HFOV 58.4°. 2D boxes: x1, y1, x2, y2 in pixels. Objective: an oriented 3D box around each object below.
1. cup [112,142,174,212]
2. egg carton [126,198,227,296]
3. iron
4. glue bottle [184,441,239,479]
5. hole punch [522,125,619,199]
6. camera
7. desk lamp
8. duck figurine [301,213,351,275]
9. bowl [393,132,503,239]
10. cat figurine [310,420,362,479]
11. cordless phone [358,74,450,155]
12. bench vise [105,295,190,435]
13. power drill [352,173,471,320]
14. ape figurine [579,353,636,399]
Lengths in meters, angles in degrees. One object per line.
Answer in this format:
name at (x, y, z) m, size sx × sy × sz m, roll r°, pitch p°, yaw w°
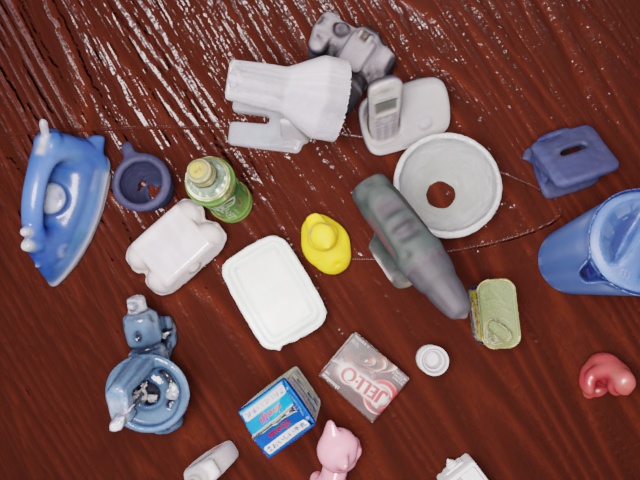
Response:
cup at (-0.278, -0.095, 0.920) m, size 0.091 × 0.095 × 0.118 m, roll -26°, pitch 82°, yaw -1°
egg carton at (-0.229, 0.012, 0.918) m, size 0.150 × 0.069 × 0.107 m, roll -44°, pitch 83°, yaw -3°
iron at (-0.422, -0.058, 0.898) m, size 0.118 × 0.141 × 0.258 m, roll 8°, pitch 83°, yaw 4°
glue bottle at (-0.168, 0.336, 0.822) m, size 0.078 × 0.173 × 0.037 m, roll -35°, pitch 82°, yaw -2°
hole punch at (0.391, -0.128, 0.900) m, size 0.108 × 0.091 × 0.101 m, roll -20°, pitch 82°, yaw 0°
camera at (0.033, -0.279, 0.929) m, size 0.143 × 0.101 × 0.137 m, roll 31°, pitch 85°, yaw 6°
desk lamp at (-0.054, -0.203, 0.866) m, size 0.203 × 0.213 × 0.118 m, roll 6°, pitch 83°, yaw 3°
duck figurine at (0.008, 0.003, 0.901) m, size 0.077 × 0.086 × 0.104 m, roll -28°, pitch 82°, yaw -1°
bowl at (0.197, -0.080, 0.910) m, size 0.167 × 0.075 × 0.167 m, roll 0°, pitch 83°, yaw 2°
cat figurine at (0.023, 0.330, 0.843) m, size 0.067 × 0.118 × 0.128 m, roll 11°, pitch 83°, yaw 4°
cordless phone at (0.132, -0.207, 0.873) m, size 0.147 × 0.185 × 0.094 m, roll -21°, pitch 82°, yaw 0°
bench vise at (-0.269, 0.190, 0.821) m, size 0.121 × 0.220 × 0.207 m, roll -29°, pitch 82°, yaw -1°
power drill at (0.129, 0.016, 0.833) m, size 0.075 × 0.208 × 0.229 m, roll -34°, pitch 83°, yaw -2°
ape figurine at (0.436, 0.209, 0.855) m, size 0.077 × 0.092 × 0.076 m, roll 13°, pitch 83°, yaw 4°
